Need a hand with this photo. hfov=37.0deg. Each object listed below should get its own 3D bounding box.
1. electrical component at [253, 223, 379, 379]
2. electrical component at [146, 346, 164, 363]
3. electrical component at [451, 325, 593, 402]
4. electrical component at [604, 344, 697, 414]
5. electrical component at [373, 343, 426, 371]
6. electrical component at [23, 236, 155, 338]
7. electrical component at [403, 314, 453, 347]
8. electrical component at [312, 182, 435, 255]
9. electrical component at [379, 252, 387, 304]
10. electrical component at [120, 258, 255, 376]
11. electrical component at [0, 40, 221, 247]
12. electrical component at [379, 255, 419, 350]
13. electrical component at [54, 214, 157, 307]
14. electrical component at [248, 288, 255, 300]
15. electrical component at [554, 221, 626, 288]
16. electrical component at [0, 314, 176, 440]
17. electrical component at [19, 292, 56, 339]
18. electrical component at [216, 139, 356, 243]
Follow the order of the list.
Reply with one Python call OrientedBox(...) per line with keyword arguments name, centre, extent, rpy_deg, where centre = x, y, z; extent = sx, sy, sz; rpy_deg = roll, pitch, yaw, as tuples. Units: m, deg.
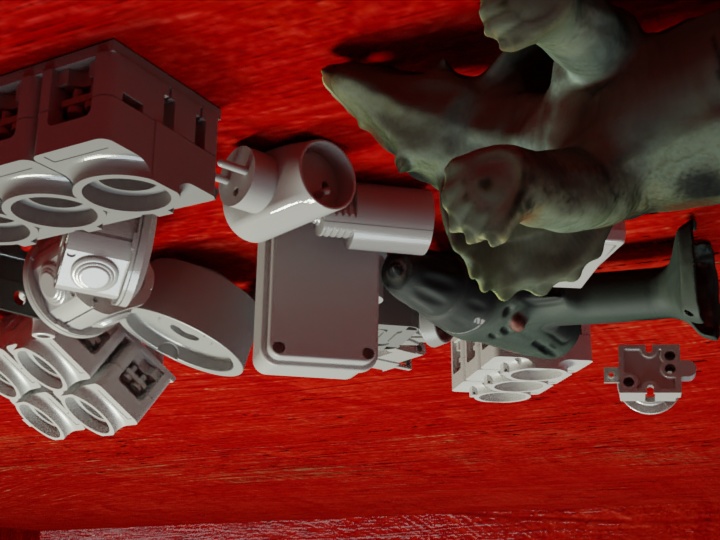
OrientedBox(name="electrical component", centre=(-0.029, 0.013, 0.723), extent=(0.078, 0.113, 0.057), rpy_deg=(5, 164, -14))
OrientedBox(name="electrical component", centre=(-0.222, 0.081, 1.022), extent=(0.057, 0.058, 0.078), rpy_deg=(0, 162, 9))
OrientedBox(name="electrical component", centre=(0.146, 0.078, 1.001), extent=(0.089, 0.061, 0.150), rpy_deg=(3, 162, -10))
OrientedBox(name="electrical component", centre=(0.219, 0.082, 0.814), extent=(0.066, 0.048, 0.055), rpy_deg=(-2, 159, 14))
OrientedBox(name="electrical component", centre=(0.025, 0.063, 0.990), extent=(0.081, 0.042, 0.064), rpy_deg=(15, 153, -39))
OrientedBox(name="electrical component", centre=(-0.188, 0.004, 0.750), extent=(0.080, 0.080, 0.051), rpy_deg=(16, 151, -41))
OrientedBox(name="electrical component", centre=(0.049, 0.042, 0.919), extent=(0.055, 0.048, 0.066), rpy_deg=(-2, 163, 32))
OrientedBox(name="electrical component", centre=(0.003, -0.034, 0.689), extent=(0.081, 0.043, 0.043), rpy_deg=(5, 161, -13))
OrientedBox(name="electrical component", centre=(0.000, 0.000, 0.788), extent=(0.040, 0.046, 0.040), rpy_deg=(0, 162, 0))
OrientedBox(name="electrical component", centre=(-0.129, 0.032, 0.847), extent=(0.108, 0.060, 0.108), rpy_deg=(20, 157, 9))
OrientedBox(name="electrical component", centre=(-0.163, -0.060, 0.583), extent=(0.150, 0.061, 0.089), rpy_deg=(-10, 159, 28))
OrientedBox(name="electrical component", centre=(-0.015, 0.023, 0.843), extent=(0.113, 0.057, 0.078), rpy_deg=(5, 161, -13))
OrientedBox(name="electrical component", centre=(-0.160, -0.020, 0.679), extent=(0.051, 0.080, 0.080), rpy_deg=(12, 159, -19))
OrientedBox(name="electrical component", centre=(-0.085, 0.036, 0.904), extent=(0.062, 0.048, 0.048), rpy_deg=(-5, 162, 35))
OrientedBox(name="electrical component", centre=(0.123, -0.025, 0.687), extent=(0.062, 0.061, 0.096), rpy_deg=(3, 162, -7))
OrientedBox(name="electrical component", centre=(-0.258, 0.088, 0.931), extent=(0.186, 0.060, 0.105), rpy_deg=(-14, 123, 50))
OrientedBox(name="electrical component", centre=(-0.241, 0.021, 0.830), extent=(0.043, 0.062, 0.043), rpy_deg=(0, 162, 0))
OrientedBox(name="electrical component", centre=(-0.057, -0.050, 0.639), extent=(0.079, 0.043, 0.077), rpy_deg=(16, 156, -39))
